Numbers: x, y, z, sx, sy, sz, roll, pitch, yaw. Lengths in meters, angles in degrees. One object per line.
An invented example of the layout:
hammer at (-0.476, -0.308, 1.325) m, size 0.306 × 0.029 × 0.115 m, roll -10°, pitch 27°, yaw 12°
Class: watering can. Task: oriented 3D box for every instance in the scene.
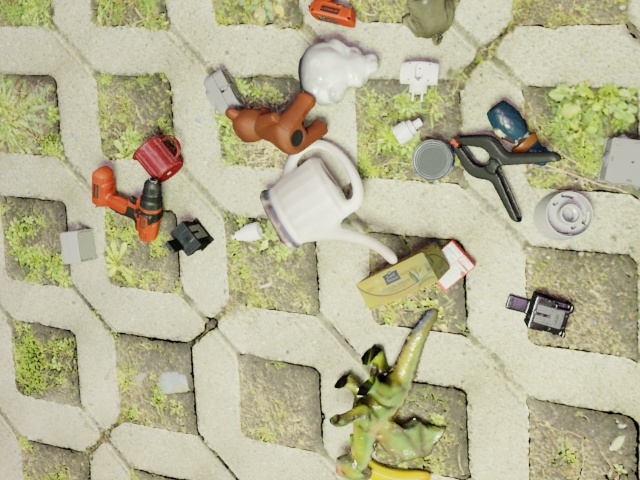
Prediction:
watering can at (0.003, -0.055, 1.102) m, size 0.223 × 0.103 × 0.353 m, roll -33°, pitch 67°, yaw 13°

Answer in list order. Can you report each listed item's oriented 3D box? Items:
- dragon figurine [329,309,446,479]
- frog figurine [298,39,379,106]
dragon figurine at (0.172, 0.366, 1.124) m, size 0.410 × 0.123 × 0.241 m, roll -42°, pitch 102°, yaw 2°
frog figurine at (0.040, -0.353, 1.083) m, size 0.159 × 0.121 × 0.139 m, roll 2°, pitch 76°, yaw 26°
